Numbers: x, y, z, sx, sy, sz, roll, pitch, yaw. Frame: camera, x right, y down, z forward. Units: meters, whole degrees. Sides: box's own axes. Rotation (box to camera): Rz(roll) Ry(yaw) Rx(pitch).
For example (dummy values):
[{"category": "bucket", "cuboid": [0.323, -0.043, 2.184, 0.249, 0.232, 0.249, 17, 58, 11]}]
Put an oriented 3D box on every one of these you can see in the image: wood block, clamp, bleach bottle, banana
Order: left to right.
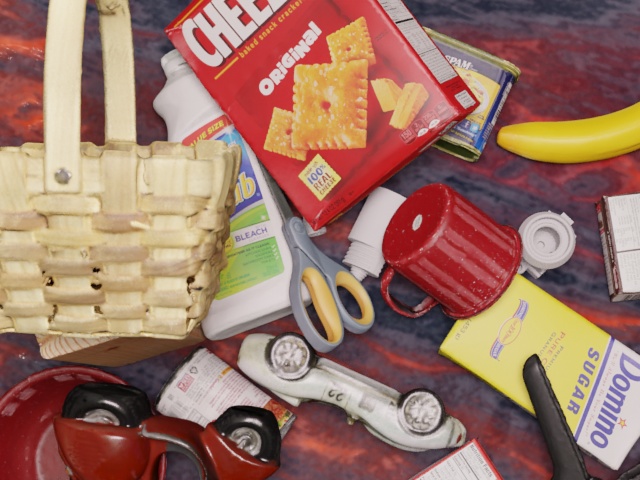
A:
[{"category": "wood block", "cuboid": [-0.157, 0.045, 0.846, 0.091, 0.090, 0.206, -17, -9, 0]}, {"category": "bleach bottle", "cuboid": [-0.092, -0.047, 0.929, 0.102, 0.251, 0.068, -21, -11, -3]}, {"category": "clamp", "cuboid": [0.213, 0.199, 0.858, 0.165, 0.210, 0.036, 23, 15, 12]}, {"category": "banana", "cuboid": [0.255, -0.105, 0.931, 0.198, 0.070, 0.037, -25, -26, -2]}]

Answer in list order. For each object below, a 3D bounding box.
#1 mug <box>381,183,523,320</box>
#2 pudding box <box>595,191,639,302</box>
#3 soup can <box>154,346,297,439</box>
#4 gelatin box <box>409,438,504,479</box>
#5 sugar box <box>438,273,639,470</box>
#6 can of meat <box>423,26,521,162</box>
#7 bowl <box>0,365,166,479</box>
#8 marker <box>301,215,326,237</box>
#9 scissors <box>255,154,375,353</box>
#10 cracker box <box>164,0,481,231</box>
[{"category": "mug", "cuboid": [0.098, 0.015, 0.883, 0.081, 0.117, 0.093, 35, 19, -25]}, {"category": "pudding box", "cuboid": [0.300, 0.001, 0.910, 0.113, 0.090, 0.039, -6, -11, 1]}, {"category": "soup can", "cuboid": [-0.080, 0.145, 0.897, 0.102, 0.068, 0.068, 36, 5, 8]}, {"category": "gelatin box", "cuboid": [0.114, 0.220, 0.895, 0.089, 0.073, 0.030, -33, -10, -2]}, {"category": "sugar box", "cuboid": [0.197, 0.105, 0.898, 0.176, 0.093, 0.048, 33, -4, 8]}, {"category": "can of meat", "cuboid": [0.111, -0.126, 0.930, 0.102, 0.084, 0.057, 24, -3, 7]}, {"category": "bowl", "cuboid": [-0.205, 0.188, 0.905, 0.162, 0.162, 0.055, 0, -8, 3]}, {"category": "marker", "cuboid": [-0.017, -0.063, 0.947, 0.020, 0.121, 0.020, -13, -9, -2]}, {"category": "scissors", "cuboid": [-0.006, 0.001, 0.898, 0.096, 0.202, 0.016, 11, -35, -43]}, {"category": "cracker box", "cuboid": [-0.001, -0.141, 0.872, 0.164, 0.214, 0.072, -38, -1, 26]}]
